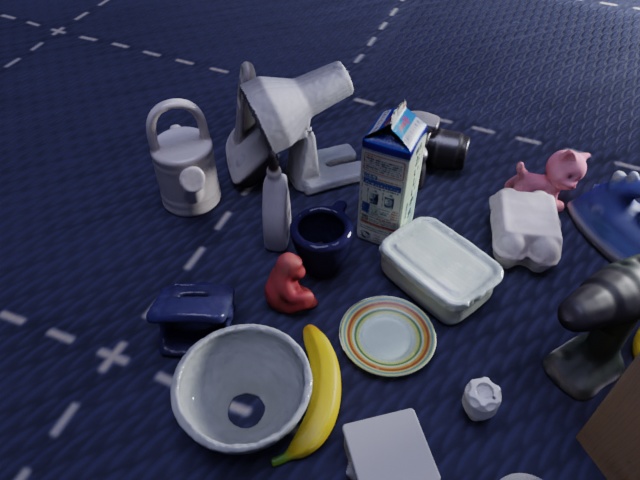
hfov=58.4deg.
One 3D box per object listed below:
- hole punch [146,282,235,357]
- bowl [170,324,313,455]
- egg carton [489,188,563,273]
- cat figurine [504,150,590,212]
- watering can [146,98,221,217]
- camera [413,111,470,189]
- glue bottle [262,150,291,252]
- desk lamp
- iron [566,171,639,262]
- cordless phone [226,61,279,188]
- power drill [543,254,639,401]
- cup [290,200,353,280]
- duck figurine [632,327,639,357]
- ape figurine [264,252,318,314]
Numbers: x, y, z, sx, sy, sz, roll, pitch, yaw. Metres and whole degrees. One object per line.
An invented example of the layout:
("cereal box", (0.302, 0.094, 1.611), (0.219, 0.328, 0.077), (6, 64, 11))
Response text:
("hole punch", (-0.172, 0.094, 0.773), (0.108, 0.091, 0.101), (0, 46, -1))
("bowl", (-0.091, 0.189, 0.694), (0.167, 0.075, 0.167), (0, 46, 0))
("egg carton", (0.320, -0.018, 0.899), (0.107, 0.069, 0.150), (6, 47, 5))
("cat figurine", (0.383, -0.109, 0.953), (0.127, 0.118, 0.067), (1, 46, 1))
("watering can", (-0.216, -0.135, 0.919), (0.101, 0.194, 0.172), (-33, 55, -28))
("camera", (0.192, -0.164, 1.015), (0.136, 0.101, 0.143), (13, 48, 12))
("glue bottle", (-0.067, -0.065, 0.868), (0.037, 0.173, 0.078), (4, 46, 4))
("desk lamp", (-0.023, -0.188, 0.958), (0.203, 0.214, 0.117), (-17, 49, -16))
("iron", (0.500, -0.031, 0.863), (0.119, 0.141, 0.257), (-30, 53, -25))
("cordless phone", (-0.121, -0.197, 0.985), (0.094, 0.185, 0.147), (-12, 48, -11))
("power drill", (0.347, 0.101, 0.690), (0.230, 0.208, 0.075), (-25, 51, -22))
("cup", (0.008, 0.003, 0.858), (0.091, 0.095, 0.118), (20, 50, 18))
("duck figurine", (0.461, 0.130, 0.748), (0.077, 0.086, 0.104), (12, 47, 11))
("ape figurine", (-0.042, 0.056, 0.810), (0.076, 0.092, 0.077), (-5, 47, -5))
